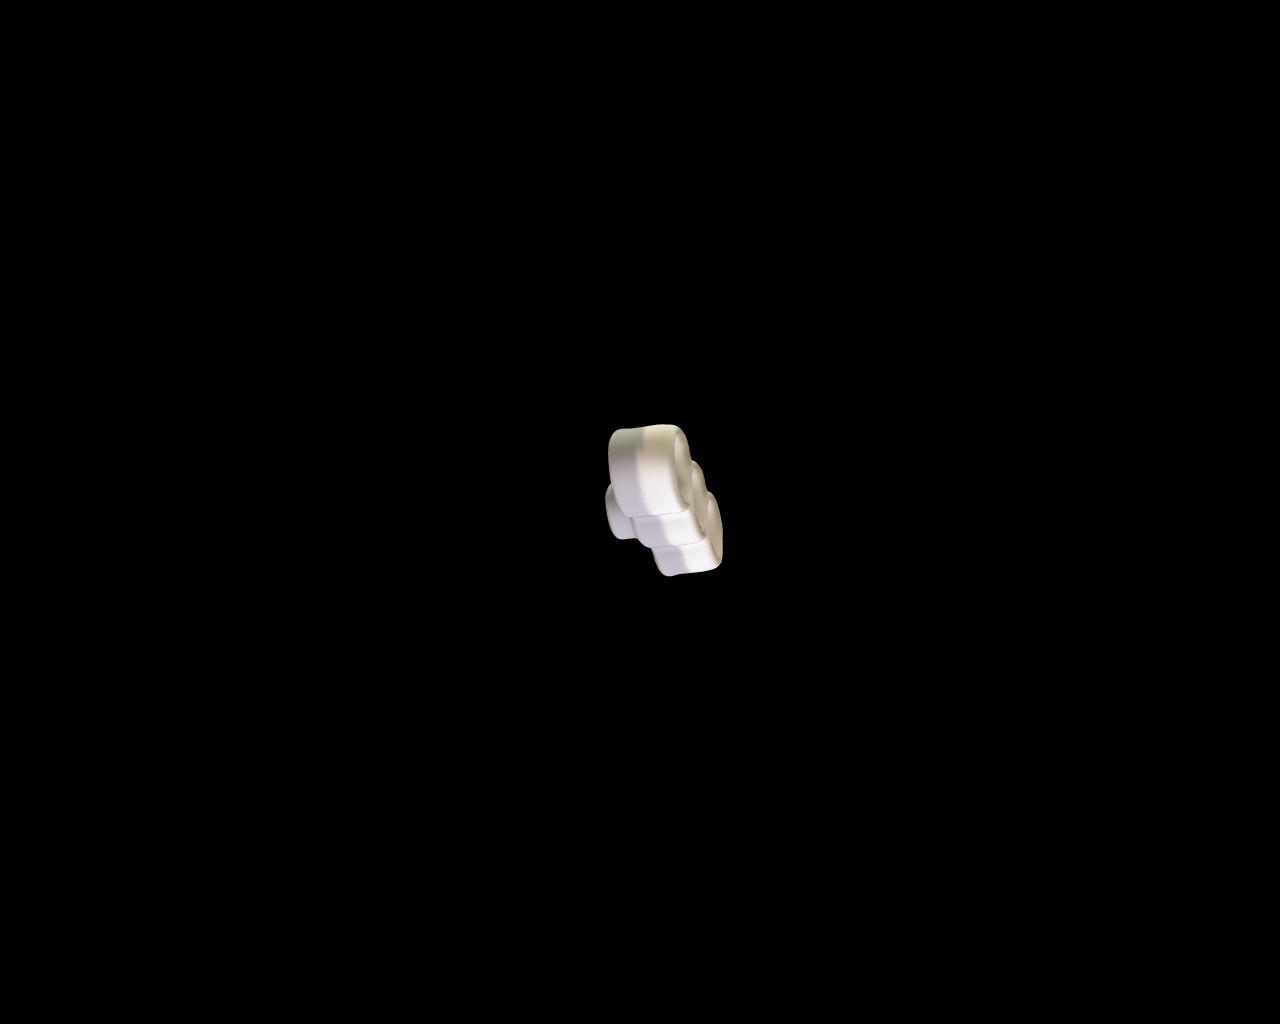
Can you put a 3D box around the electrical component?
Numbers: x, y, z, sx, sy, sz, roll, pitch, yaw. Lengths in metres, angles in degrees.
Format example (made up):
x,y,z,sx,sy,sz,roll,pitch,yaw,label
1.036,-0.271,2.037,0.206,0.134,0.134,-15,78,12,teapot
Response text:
x,y,z,sx,sy,sz,roll,pitch,yaw,label
0.001,-0.003,0.650,0.074,0.052,0.138,-7,-27,14,electrical component
